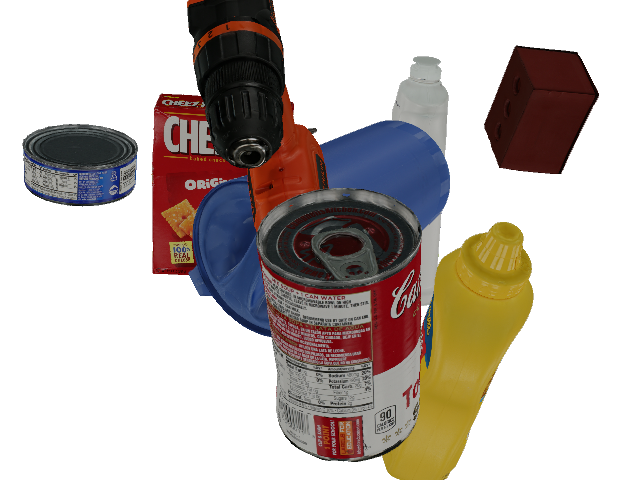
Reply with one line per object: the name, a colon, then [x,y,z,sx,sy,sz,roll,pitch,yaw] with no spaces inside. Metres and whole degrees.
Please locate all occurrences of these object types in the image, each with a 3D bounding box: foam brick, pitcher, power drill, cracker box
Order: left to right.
cracker box: [-0.120,-0.063,1.297,0.164,0.214,0.072,3,22,-2]
power drill: [-0.035,-0.072,0.673,0.057,0.184,0.187,-10,-39,4]
pitcher: [0.005,-0.020,0.926,0.149,0.145,0.242,26,33,24]
foam brick: [0.160,-0.095,0.782,0.051,0.053,0.078,2,-45,-14]

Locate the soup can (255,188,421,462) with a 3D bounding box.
soup can: [0.010,0.038,0.463,0.068,0.102,0.068,-3,35,2]

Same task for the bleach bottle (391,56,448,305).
bleach bottle: [0.098,-0.064,1.110,0.068,0.251,0.102,1,26,-8]

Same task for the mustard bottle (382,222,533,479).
mustard bottle: [0.085,0.061,0.644,0.058,0.192,0.096,19,45,4]

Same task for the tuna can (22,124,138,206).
tuna can: [-0.183,-0.058,0.815,0.086,0.034,0.086,6,26,-3]
